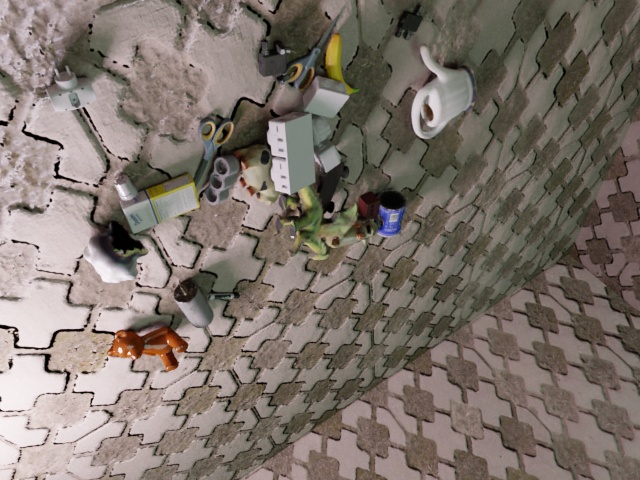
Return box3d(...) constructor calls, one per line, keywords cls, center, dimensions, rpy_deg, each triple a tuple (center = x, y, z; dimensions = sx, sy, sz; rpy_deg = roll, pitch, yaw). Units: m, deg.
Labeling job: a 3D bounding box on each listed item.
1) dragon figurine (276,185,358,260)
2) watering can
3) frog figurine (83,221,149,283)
box3d(cls="dragon figurine", center=(0.005, -0.078, 1.555), dimensions=(0.244, 0.124, 0.401), rpy_deg=(-8, 134, -27))
box3d(cls="watering can", center=(0.369, -0.453, 1.532), dimensions=(0.226, 0.106, 0.339), rpy_deg=(-30, 144, -17))
box3d(cls="frog figurine", center=(-0.509, 0.055, 1.253), dimensions=(0.136, 0.125, 0.157), rpy_deg=(31, 119, -20))
